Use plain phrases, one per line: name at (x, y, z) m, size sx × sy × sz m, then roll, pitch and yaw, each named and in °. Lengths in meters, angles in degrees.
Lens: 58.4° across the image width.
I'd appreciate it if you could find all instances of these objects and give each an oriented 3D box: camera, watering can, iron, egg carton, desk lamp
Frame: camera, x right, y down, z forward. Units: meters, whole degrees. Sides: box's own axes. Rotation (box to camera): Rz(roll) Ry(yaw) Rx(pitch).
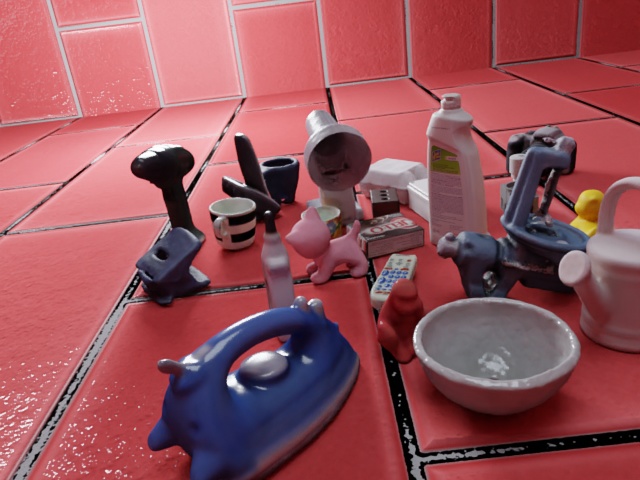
camera at (0.462, -0.187, 1.237) m, size 0.142 × 0.101 × 0.137 m, roll 14°, pitch 31°, yaw 40°
watering can at (0.355, 0.025, 0.657) m, size 0.173 × 0.194 × 0.100 m, roll -27°, pitch 30°, yaw -38°
iron at (-0.053, 0.130, 0.596) m, size 0.118 × 0.141 × 0.259 m, roll 16°, pitch 32°, yaw 42°
egg carton at (0.159, -0.127, 1.223) m, size 0.149 × 0.069 × 0.107 m, roll 14°, pitch 31°, yaw 40°
desk lamp at (0.021, -0.133, 1.093) m, size 0.118 × 0.214 × 0.203 m, roll -11°, pitch 24°, yaw -9°

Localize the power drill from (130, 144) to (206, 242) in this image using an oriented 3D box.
power drill at (-0.275, -0.079, 1.059) m, size 0.075 × 0.209 × 0.229 m, roll -5°, pitch 23°, yaw 4°

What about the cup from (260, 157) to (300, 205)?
cup at (-0.091, -0.121, 1.248) m, size 0.091 × 0.095 × 0.118 m, roll 9°, pitch 28°, yaw 33°

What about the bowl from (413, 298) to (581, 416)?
bowl at (0.183, 0.132, 0.609) m, size 0.167 × 0.075 × 0.167 m, roll -6°, pitch 23°, yaw 3°

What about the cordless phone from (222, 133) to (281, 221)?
cordless phone at (-0.155, -0.138, 1.191) m, size 0.094 × 0.185 × 0.147 m, roll -21°, pitch 27°, yaw -28°

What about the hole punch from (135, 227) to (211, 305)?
hole punch at (-0.242, 0.039, 0.925) m, size 0.101 × 0.091 × 0.108 m, roll -22°, pitch 27°, yaw -31°

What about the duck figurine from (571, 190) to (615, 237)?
duck figurine at (0.432, -0.036, 0.913) m, size 0.077 × 0.086 × 0.105 m, roll 0°, pitch 24°, yaw 15°

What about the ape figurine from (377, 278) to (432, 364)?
ape figurine at (0.103, 0.091, 0.705) m, size 0.078 × 0.092 × 0.076 m, roll -11°, pitch 24°, yaw -8°

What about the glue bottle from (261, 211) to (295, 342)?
glue bottle at (-0.056, 0.044, 0.757) m, size 0.037 × 0.173 × 0.078 m, roll -12°, pitch 24°, yaw -11°

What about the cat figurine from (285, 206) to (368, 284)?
cat figurine at (0.008, 0.003, 0.903) m, size 0.128 × 0.118 × 0.067 m, roll -11°, pitch 24°, yaw -9°

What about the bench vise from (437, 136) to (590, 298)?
bench vise at (0.266, -0.019, 0.751) m, size 0.208 × 0.220 × 0.121 m, roll -14°, pitch 24°, yaw -15°
